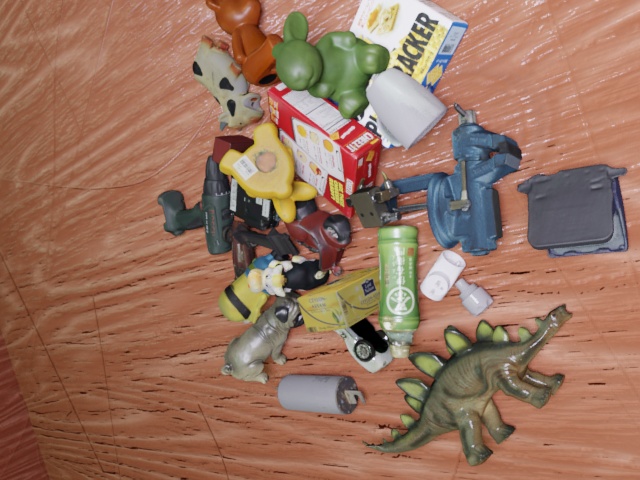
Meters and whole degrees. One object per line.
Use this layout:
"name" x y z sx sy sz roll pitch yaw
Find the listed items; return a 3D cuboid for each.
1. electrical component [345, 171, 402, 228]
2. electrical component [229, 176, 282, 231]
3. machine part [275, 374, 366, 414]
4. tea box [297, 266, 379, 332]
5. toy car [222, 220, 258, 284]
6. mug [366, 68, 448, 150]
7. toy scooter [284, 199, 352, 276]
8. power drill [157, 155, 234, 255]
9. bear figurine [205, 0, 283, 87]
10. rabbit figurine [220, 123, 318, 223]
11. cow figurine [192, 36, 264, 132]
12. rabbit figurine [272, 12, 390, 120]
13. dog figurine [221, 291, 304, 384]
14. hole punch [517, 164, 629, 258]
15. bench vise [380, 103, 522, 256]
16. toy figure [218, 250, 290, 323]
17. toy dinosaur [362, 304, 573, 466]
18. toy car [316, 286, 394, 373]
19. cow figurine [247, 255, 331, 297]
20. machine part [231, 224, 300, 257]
"electrical component" 0.086 -0.062 0.852 0.102 0.045 0.078 -15 107 59
"electrical component" -0.128 -0.086 1.129 0.134 0.058 0.114 24 119 32
"machine part" -0.007 0.323 1.134 0.243 0.079 0.079 -11 95 42
"tea box" 0.054 0.102 0.958 0.098 0.169 0.068 -15 94 40
"toy car" -0.171 0.055 1.196 0.089 0.053 0.201 15 121 37
"mug" 0.119 -0.195 0.801 0.107 0.081 0.109 49 154 3
"toy scooter" -0.002 -0.003 1.033 0.184 0.075 0.135 29 139 45
"power drill" -0.282 -0.083 1.251 0.208 0.086 0.231 0 105 32
"bear figurine" -0.117 -0.390 0.996 0.132 0.120 0.196 -26 80 37
"rabbit figurine" -0.083 -0.117 0.982 0.162 0.173 0.122 40 84 0
"cow figurine" -0.189 -0.308 1.098 0.195 0.085 0.127 47 121 17
"rabbit figurine" -0.002 -0.271 0.804 0.159 0.170 0.121 50 128 19
"dog figurine" -0.122 0.199 1.137 0.121 0.172 0.190 35 130 14
"hole punch" 0.354 -0.034 0.737 0.142 0.092 0.116 -9 66 44
"bench vise" 0.184 -0.082 0.834 0.241 0.129 0.223 -8 95 37
"toy figure" -0.138 0.094 1.131 0.089 0.082 0.180 37 98 -13
"toy dinosaur" 0.235 0.262 0.904 0.199 0.105 0.471 49 119 27
"toy car" 0.060 0.165 1.034 0.202 0.073 0.056 45 126 21
"cow figurine" -0.056 0.074 1.042 0.098 0.167 0.068 2 98 41
"machine part" -0.111 -0.001 1.086 0.139 0.084 0.039 13 69 27
